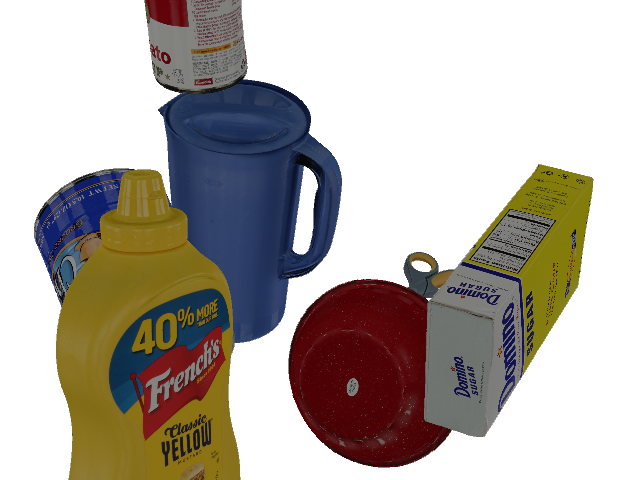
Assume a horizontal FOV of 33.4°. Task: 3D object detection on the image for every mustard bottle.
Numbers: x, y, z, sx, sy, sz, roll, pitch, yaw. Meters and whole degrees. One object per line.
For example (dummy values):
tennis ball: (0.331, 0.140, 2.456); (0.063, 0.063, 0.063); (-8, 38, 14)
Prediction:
mustard bottle: (-0.083, 0.060, 0.521); (0.058, 0.192, 0.096); (13, 21, 39)

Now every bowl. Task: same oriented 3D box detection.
bowl: (0.035, 0.115, 0.881); (0.162, 0.162, 0.055); (0, 4, 25)

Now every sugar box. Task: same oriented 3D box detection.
sugar box: (0.120, 0.033, 0.667); (0.048, 0.093, 0.176); (15, 37, 23)

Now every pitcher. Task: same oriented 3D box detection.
pitcher: (-0.072, -0.018, 1.022); (0.144, 0.243, 0.149); (-8, 39, -16)

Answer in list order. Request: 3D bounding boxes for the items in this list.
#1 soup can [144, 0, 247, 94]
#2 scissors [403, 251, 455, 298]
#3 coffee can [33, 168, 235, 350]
soup can: (-0.084, -0.159, 0.717); (0.068, 0.102, 0.068); (0, 37, 0)
scissors: (0.102, 0.054, 1.293); (0.201, 0.016, 0.096); (-9, 40, -40)
coffee can: (-0.134, 0.034, 0.756); (0.102, 0.140, 0.103); (-20, -34, -15)
